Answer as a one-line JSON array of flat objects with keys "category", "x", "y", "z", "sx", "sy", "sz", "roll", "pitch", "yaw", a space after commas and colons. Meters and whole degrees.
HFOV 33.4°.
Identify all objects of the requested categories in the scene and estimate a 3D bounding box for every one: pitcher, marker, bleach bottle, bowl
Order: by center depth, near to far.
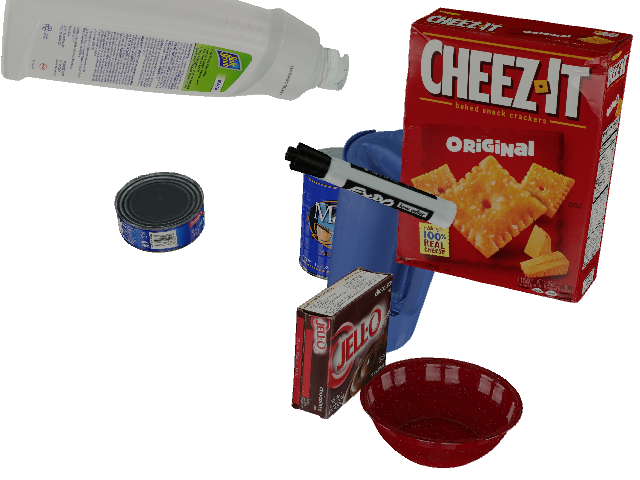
[{"category": "marker", "x": 0.033, "y": -0.037, "z": 0.707, "sx": 0.121, "sy": 0.020, "sz": 0.020, "roll": 21, "pitch": -5, "yaw": -14}, {"category": "bleach bottle", "x": -0.104, "y": -0.145, "z": 0.796, "sx": 0.250, "sy": 0.068, "sz": 0.103, "roll": 9, "pitch": -27, "yaw": -14}, {"category": "bowl", "x": 0.119, "y": 0.180, "z": 1.073, "sx": 0.162, "sy": 0.055, "sz": 0.162, "roll": 1, "pitch": 24, "yaw": -1}, {"category": "pitcher", "x": 0.074, "y": 0.013, "z": 1.167, "sx": 0.145, "sy": 0.243, "sz": 0.149, "roll": 26, "pitch": 41, "yaw": 20}]

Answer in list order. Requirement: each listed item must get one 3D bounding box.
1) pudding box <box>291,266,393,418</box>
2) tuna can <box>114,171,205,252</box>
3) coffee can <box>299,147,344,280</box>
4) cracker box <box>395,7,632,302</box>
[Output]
[{"category": "pudding box", "x": 0.019, "y": 0.081, "z": 0.878, "sx": 0.039, "sy": 0.090, "sz": 0.113, "roll": 14, "pitch": 23, "yaw": 23}, {"category": "tuna can", "x": -0.155, "y": -0.027, "z": 1.037, "sx": 0.086, "sy": 0.034, "sz": 0.086, "roll": 0, "pitch": 42, "yaw": 0}, {"category": "coffee can", "x": 0.027, "y": -0.034, "z": 1.343, "sx": 0.103, "sy": 0.140, "sz": 0.103, "roll": 2, "pitch": 27, "yaw": -1}, {"category": "cracker box", "x": 0.151, "y": -0.069, "z": 0.873, "sx": 0.164, "sy": 0.214, "sz": 0.072, "roll": 14, "pitch": 28, "yaw": 24}]
